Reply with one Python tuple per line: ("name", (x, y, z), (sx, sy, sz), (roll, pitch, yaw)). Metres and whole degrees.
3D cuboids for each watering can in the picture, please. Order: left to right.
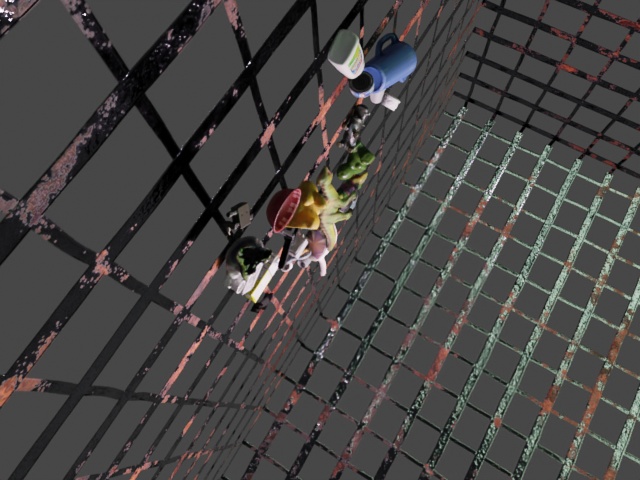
("watering can", (0.008, 0.033, 2.304), (0.227, 0.104, 0.342), (-35, 136, -64))

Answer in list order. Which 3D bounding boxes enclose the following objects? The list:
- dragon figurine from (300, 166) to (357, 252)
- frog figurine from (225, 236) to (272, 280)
("dragon figurine", (0.006, -0.103, 2.046), (0.244, 0.124, 0.402), (-9, 124, -36))
("frog figurine", (-0.233, 0.054, 1.534), (0.159, 0.121, 0.139), (-6, -123, 61))
